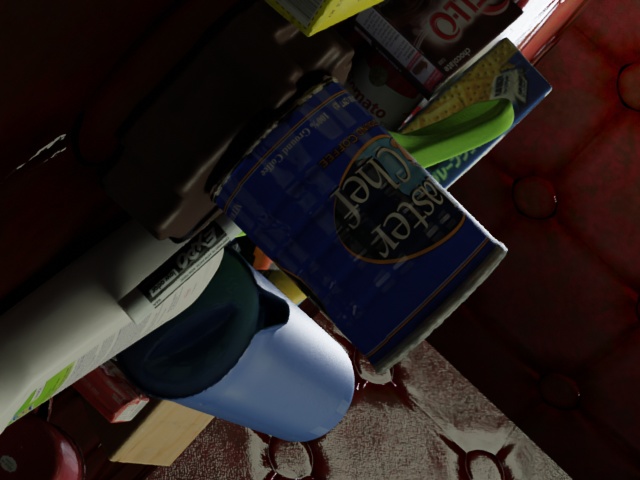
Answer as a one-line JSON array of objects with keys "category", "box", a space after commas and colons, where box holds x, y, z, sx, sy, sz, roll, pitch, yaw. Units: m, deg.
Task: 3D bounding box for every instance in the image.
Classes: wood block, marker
[{"category": "wood block", "box": [-0.139, 0.127, 1.087, 0.206, 0.091, 0.090, -48, 143, 18]}, {"category": "marker", "box": [-0.076, 0.006, 0.671, 0.121, 0.020, 0.020, -42, 174, -11]}]

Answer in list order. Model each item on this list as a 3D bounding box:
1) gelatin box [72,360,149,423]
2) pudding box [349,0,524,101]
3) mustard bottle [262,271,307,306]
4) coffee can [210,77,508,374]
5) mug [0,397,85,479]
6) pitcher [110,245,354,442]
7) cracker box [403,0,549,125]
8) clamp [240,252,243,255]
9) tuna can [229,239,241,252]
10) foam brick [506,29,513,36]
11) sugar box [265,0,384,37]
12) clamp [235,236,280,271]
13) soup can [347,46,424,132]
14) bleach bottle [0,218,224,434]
[{"category": "gelatin box", "box": [-0.186, 0.121, 0.911, 0.030, 0.073, 0.089, -46, 174, -6]}, {"category": "pudding box", "box": [0.090, -0.172, 0.821, 0.113, 0.090, 0.039, -43, 174, -31]}, {"category": "mustard bottle", "box": [-0.053, 0.064, 1.152, 0.192, 0.058, 0.096, -45, -178, 22]}, {"category": "coffee can", "box": [0.022, -0.008, 0.614, 0.103, 0.140, 0.103, -44, 176, -4]}, {"category": "mug", "box": [-0.241, 0.176, 0.876, 0.081, 0.093, 0.117, 102, 1, -70]}, {"category": "pitcher", "box": [-0.071, 0.101, 0.935, 0.145, 0.149, 0.242, -49, 147, -1]}, {"category": "cracker box", "box": [0.168, -0.227, 1.127, 0.214, 0.072, 0.164, -52, 173, 39]}, {"category": "clamp", "box": [-0.111, 0.053, 1.193, 0.120, 0.039, 0.172, -33, 169, -50]}, {"category": "tuna can", "box": [-0.111, 0.022, 0.976, 0.086, 0.034, 0.086, -46, 174, -6]}, {"category": "foam brick", "box": [0.134, -0.203, 1.000, 0.051, 0.078, 0.053, -49, 176, 16]}, {"category": "sugar box", "box": [0.040, -0.180, 0.616, 0.093, 0.048, 0.176, -50, 172, 34]}, {"category": "clamp", "box": [-0.006, 0.001, 0.900, 0.210, 0.164, 0.036, -47, 156, -78]}, {"category": "soup can", "box": [0.067, -0.148, 0.941, 0.102, 0.068, 0.068, -50, 174, 32]}, {"category": "bleach bottle", "box": [-0.173, 0.064, 0.676, 0.250, 0.068, 0.103, -38, 169, -43]}]
